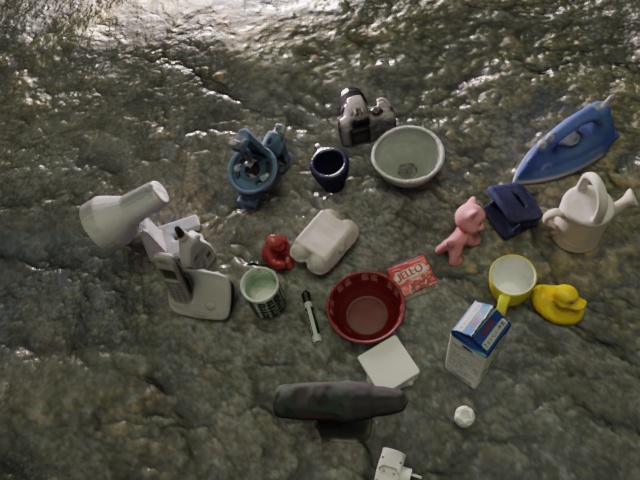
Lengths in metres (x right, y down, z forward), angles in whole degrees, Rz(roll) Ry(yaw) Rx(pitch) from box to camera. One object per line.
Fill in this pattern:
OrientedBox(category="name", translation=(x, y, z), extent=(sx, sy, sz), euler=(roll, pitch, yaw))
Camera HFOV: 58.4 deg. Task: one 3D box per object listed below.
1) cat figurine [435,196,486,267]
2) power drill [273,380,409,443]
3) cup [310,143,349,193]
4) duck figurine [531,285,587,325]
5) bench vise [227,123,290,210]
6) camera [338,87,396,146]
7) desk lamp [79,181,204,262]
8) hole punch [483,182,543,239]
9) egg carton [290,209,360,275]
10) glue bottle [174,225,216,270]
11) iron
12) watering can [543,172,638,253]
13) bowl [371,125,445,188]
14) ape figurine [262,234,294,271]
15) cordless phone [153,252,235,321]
OrientedBox(category="cat figurine", translation=(0.303, -0.024, 1.207), extent=(0.067, 0.118, 0.128), euler=(36, 71, 25))
OrientedBox(category="power drill", translation=(0.040, 0.299, 1.008), extent=(0.229, 0.209, 0.075), euler=(0, 60, 8))
OrientedBox(category="cup", translation=(0.020, -0.163, 1.340), extent=(0.092, 0.095, 0.117), euler=(-27, 60, -7))
OrientedBox(category="duck figurine", translation=(0.471, 0.115, 1.122), extent=(0.104, 0.086, 0.077), euler=(29, 68, 22))
OrientedBox(category="bench vise", translation=(-0.152, -0.202, 1.315), extent=(0.121, 0.220, 0.207), euler=(4, 61, 11))
OrientedBox(category="camera", translation=(0.105, -0.322, 1.416), extent=(0.143, 0.101, 0.136), euler=(-15, 59, 0))
OrientedBox(category="desk lamp", translation=(-0.385, -0.037, 1.258), extent=(0.203, 0.214, 0.117), euler=(-20, 60, -4))
OrientedBox(category="hole punch", translation=(0.417, -0.075, 1.236), extent=(0.101, 0.091, 0.108), euler=(-24, 60, -6))
OrientedBox(category="egg carton", translation=(0.012, 0.005, 1.261), extent=(0.107, 0.069, 0.150), euler=(31, 69, 23))
OrientedBox(category="glue bottle", translation=(-0.278, 0.016, 1.235), extent=(0.037, 0.173, 0.078), euler=(26, 67, 21))
OrientedBox(category="iron", translation=(0.545, -0.224, 1.273), extent=(0.258, 0.142, 0.118), euler=(-30, 61, -9))
OrientedBox(category="watering can", translation=(0.542, -0.065, 1.152), extent=(0.173, 0.194, 0.100), euler=(-28, 60, -8))
OrientedBox(category="bowl", translation=(0.205, -0.182, 1.336), extent=(0.167, 0.075, 0.167), euler=(-3, 60, 6))
OrientedBox(category="ape figurine", translation=(-0.095, 0.020, 1.254), extent=(0.076, 0.092, 0.078), euler=(16, 64, 17))
OrientedBox(category="cordless phone", translation=(-0.261, 0.090, 1.184), extent=(0.147, 0.185, 0.094), euler=(5, 61, 11))
